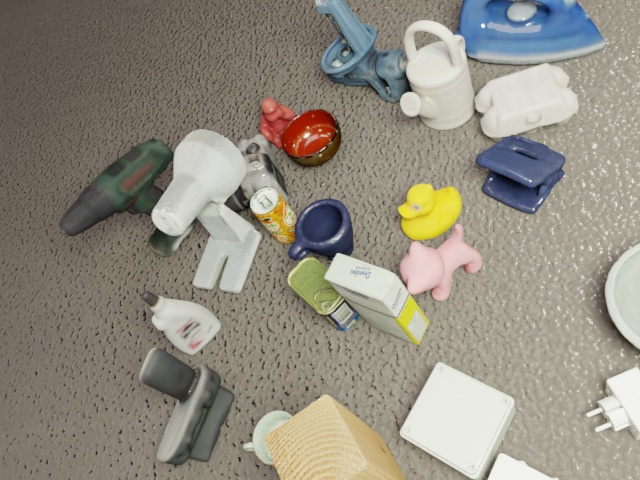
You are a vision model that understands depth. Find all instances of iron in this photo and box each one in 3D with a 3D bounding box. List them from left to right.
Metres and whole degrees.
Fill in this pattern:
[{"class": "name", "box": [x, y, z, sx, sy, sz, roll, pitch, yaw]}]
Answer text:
[{"class": "iron", "box": [0.351, -0.389, 0.977, 0.257, 0.142, 0.119, 14, 67, 30]}]

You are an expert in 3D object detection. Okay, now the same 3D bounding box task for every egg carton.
[{"class": "egg carton", "box": [0.332, -0.220, 0.929, 0.150, 0.070, 0.107, -16, 56, 15]}]

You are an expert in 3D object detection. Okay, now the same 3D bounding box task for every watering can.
[{"class": "watering can", "box": [0.193, -0.274, 0.945, 0.100, 0.195, 0.173, -1, 61, 24]}]

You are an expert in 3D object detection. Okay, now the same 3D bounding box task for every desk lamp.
[{"class": "desk lamp", "box": [-0.186, -0.047, 0.963, 0.117, 0.214, 0.203, 3, 62, 26]}]

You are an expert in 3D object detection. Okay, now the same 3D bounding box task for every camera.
[{"class": "camera", "box": [-0.144, -0.113, 1.055, 0.136, 0.101, 0.143, -24, 54, 9]}]

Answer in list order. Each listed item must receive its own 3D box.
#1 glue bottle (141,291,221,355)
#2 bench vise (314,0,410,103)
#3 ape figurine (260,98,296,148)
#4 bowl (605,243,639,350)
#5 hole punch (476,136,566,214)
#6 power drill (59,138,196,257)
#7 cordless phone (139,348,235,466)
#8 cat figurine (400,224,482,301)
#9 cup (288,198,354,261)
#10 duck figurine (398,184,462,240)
[{"class": "glue bottle", "box": [-0.227, 0.122, 0.904, 0.078, 0.174, 0.037, -48, 54, -9]}, {"class": "bench vise", "box": [0.079, -0.361, 1.032, 0.206, 0.220, 0.121, 4, 63, 26]}, {"class": "ape figurine", "box": [-0.087, -0.237, 1.111, 0.077, 0.092, 0.076, -21, 54, 11]}, {"class": "bowl", "box": [0.437, 0.081, 0.695, 0.167, 0.075, 0.167, -11, 57, 18]}, {"class": "hole punch", "box": [0.301, -0.113, 0.863, 0.108, 0.091, 0.101, 32, 77, 35]}, {"class": "power drill", "box": [-0.327, -0.059, 1.036, 0.075, 0.209, 0.230, 23, 72, 33]}, {"class": "cordless phone", "box": [-0.217, 0.238, 0.821, 0.093, 0.186, 0.147, 4, 63, 26]}, {"class": "cat figurine", "box": [0.165, 0.030, 0.820, 0.128, 0.118, 0.067, -44, 53, -6]}, {"class": "cup", "box": [0.008, 0.003, 0.920, 0.118, 0.095, 0.091, -44, 53, -5]}, {"class": "duck figurine", "box": [0.167, -0.056, 0.892, 0.104, 0.086, 0.077, -32, 53, 3]}]
